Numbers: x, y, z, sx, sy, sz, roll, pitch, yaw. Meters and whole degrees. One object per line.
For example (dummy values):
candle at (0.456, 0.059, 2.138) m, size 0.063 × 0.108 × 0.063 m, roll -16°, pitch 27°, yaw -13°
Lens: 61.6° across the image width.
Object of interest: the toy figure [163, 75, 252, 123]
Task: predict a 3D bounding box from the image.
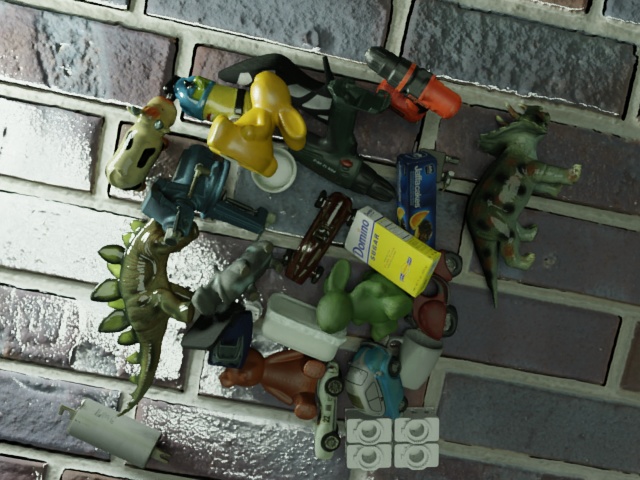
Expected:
toy figure at (-0.200, -0.262, 1.021) m, size 0.180 × 0.082 × 0.089 m, roll 24°, pitch 96°, yaw -2°

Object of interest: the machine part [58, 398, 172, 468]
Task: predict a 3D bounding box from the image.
machine part at (-0.411, 0.387, 1.080) m, size 0.243 × 0.079 × 0.079 m, roll 28°, pitch 94°, yaw -3°

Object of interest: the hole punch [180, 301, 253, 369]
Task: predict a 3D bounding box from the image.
hole punch at (-0.185, 0.183, 1.033) m, size 0.092 × 0.142 × 0.116 m, roll 49°, pitch 54°, yaw -27°

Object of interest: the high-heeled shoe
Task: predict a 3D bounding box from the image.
high-heeled shoe at (-0.067, -0.279, 1.043) m, size 0.249 × 0.086 × 0.145 m, roll 0°, pitch 127°, yaw 15°

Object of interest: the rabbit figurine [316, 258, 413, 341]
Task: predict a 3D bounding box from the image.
rabbit figurine at (0.066, 0.114, 1.025) m, size 0.170 × 0.121 × 0.159 m, roll -11°, pitch 63°, yaw -30°

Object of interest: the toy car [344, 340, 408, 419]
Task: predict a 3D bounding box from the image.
toy car at (0.101, 0.286, 1.059) m, size 0.103 × 0.109 × 0.161 m, roll -21°, pitch 105°, yaw -31°

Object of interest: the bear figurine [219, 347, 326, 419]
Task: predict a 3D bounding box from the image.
bear figurine at (-0.098, 0.262, 1.054) m, size 0.196 × 0.132 × 0.120 m, roll 15°, pitch 91°, yaw -9°

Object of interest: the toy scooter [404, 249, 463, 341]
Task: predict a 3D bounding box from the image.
toy scooter at (0.208, 0.107, 1.073) m, size 0.135 × 0.075 × 0.183 m, roll 5°, pitch 92°, yaw -2°

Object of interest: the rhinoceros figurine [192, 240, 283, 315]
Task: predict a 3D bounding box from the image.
rhinoceros figurine at (-0.159, 0.067, 1.020) m, size 0.190 × 0.112 × 0.073 m, roll -43°, pitch 128°, yaw -29°

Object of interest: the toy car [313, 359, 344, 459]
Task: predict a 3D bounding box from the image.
toy car at (0.016, 0.340, 1.089) m, size 0.056 × 0.073 × 0.201 m, roll 3°, pitch 96°, yaw -2°

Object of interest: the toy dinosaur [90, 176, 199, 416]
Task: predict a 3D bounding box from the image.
toy dinosaur at (-0.332, 0.110, 1.047) m, size 0.199 × 0.105 × 0.471 m, roll 0°, pitch 88°, yaw 4°

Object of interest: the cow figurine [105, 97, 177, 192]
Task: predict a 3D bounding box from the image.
cow figurine at (-0.333, -0.180, 1.002) m, size 0.085 × 0.127 × 0.195 m, roll 32°, pitch 96°, yaw -7°

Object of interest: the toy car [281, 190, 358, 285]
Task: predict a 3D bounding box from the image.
toy car at (-0.002, -0.003, 1.067) m, size 0.089 × 0.053 × 0.202 m, roll 32°, pitch 93°, yaw -8°

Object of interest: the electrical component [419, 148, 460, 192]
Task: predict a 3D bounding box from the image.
electrical component at (0.221, -0.140, 1.062) m, size 0.102 × 0.045 × 0.078 m, roll 18°, pitch 96°, yaw -3°

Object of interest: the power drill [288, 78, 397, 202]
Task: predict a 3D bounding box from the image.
power drill at (0.064, -0.184, 0.999) m, size 0.232 × 0.207 × 0.086 m, roll 22°, pitch 51°, yaw 2°

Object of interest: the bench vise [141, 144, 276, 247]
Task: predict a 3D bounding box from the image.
bench vise at (-0.194, -0.065, 0.997) m, size 0.240 × 0.224 × 0.129 m, roll 23°, pitch 131°, yaw -21°

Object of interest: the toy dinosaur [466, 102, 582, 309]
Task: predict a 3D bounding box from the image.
toy dinosaur at (0.357, -0.076, 1.043) m, size 0.192 × 0.131 × 0.404 m, roll 25°, pitch 99°, yaw 8°

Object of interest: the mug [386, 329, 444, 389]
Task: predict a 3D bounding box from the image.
mug at (0.182, 0.242, 1.083) m, size 0.110 × 0.081 × 0.107 m, roll 14°, pitch 104°, yaw -7°

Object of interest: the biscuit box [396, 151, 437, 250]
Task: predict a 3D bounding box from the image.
biscuit box at (0.183, -0.066, 1.025) m, size 0.063 × 0.059 × 0.202 m, roll -10°, pitch 117°, yaw -10°

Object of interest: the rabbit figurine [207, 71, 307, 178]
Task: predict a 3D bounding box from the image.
rabbit figurine at (-0.099, -0.207, 0.938) m, size 0.162 × 0.122 × 0.173 m, roll 22°, pitch 84°, yaw 1°
